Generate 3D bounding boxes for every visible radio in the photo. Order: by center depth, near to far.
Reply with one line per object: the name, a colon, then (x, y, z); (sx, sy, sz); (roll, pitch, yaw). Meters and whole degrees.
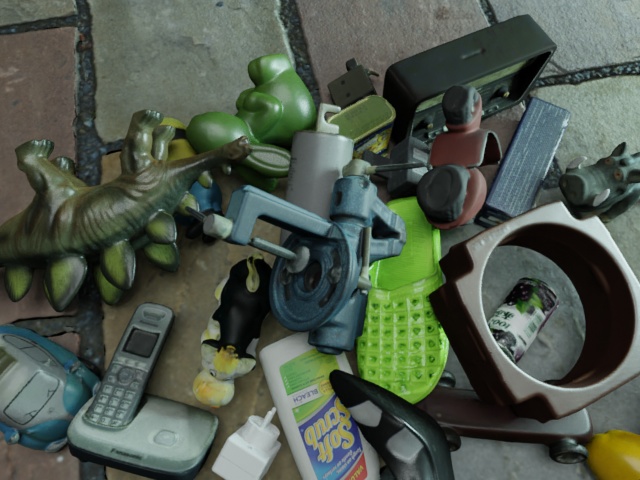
radio: (0.200, -0.216, 0.755); (0.230, 0.131, 0.073); (-23, 69, -11)

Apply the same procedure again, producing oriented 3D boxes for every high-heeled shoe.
high-heeled shoe: (0.079, 0.250, 0.529); (0.249, 0.086, 0.145); (33, 94, 30)

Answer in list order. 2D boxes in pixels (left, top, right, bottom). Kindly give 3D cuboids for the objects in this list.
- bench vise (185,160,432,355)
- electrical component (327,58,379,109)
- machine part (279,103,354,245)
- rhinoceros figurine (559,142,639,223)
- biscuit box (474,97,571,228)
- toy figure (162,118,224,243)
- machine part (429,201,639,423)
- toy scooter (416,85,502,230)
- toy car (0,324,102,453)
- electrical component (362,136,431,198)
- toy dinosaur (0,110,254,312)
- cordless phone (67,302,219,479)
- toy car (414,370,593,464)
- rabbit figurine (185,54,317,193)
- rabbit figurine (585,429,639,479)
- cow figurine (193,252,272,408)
bench vise: (-0.008, -0.002, 0.555); (0.129, 0.240, 0.223); (11, 82, 50)
electrical component: (0.059, -0.219, 0.804); (0.078, 0.045, 0.102); (-33, 65, 15)
machine part: (-0.007, -0.046, 0.665); (0.079, 0.079, 0.243); (8, 96, 2)
rhinoceros figurine: (0.399, -0.078, 0.709); (0.190, 0.112, 0.073); (-13, 69, -16)
biscuit box: (0.283, -0.102, 0.744); (0.063, 0.059, 0.202); (26, 68, 11)
toy figure: (-0.183, -0.083, 0.715); (0.089, 0.082, 0.180); (-35, 69, -11)
machine part: (0.238, 0.075, 0.585); (0.201, 0.087, 0.201); (-23, 78, -14)
toy scooter: (0.185, -0.092, 0.683); (0.075, 0.135, 0.183); (7, 80, 34)
toy car: (-0.329, 0.152, 0.593); (0.162, 0.102, 0.109); (33, 68, 11)
electrical component: (0.117, -0.097, 0.722); (0.119, 0.048, 0.075); (22, 62, -23)
toy dinosaur: (-0.290, -0.018, 0.634); (0.472, 0.105, 0.198); (-18, 81, 10)
cordless phone: (-0.176, 0.167, 0.602); (0.147, 0.088, 0.184); (13, 62, 5)
toy car: (0.202, 0.200, 0.608); (0.202, 0.053, 0.089); (3, 51, 2)
rabbit figurine: (-0.094, -0.142, 0.727); (0.170, 0.121, 0.159); (-32, 91, -30)
rabbit figurine: (0.382, 0.236, 0.581); (0.173, 0.121, 0.162); (-17, 76, 6)
cow figurine: (-0.092, 0.099, 0.605); (0.068, 0.098, 0.167); (20, 51, -12)
